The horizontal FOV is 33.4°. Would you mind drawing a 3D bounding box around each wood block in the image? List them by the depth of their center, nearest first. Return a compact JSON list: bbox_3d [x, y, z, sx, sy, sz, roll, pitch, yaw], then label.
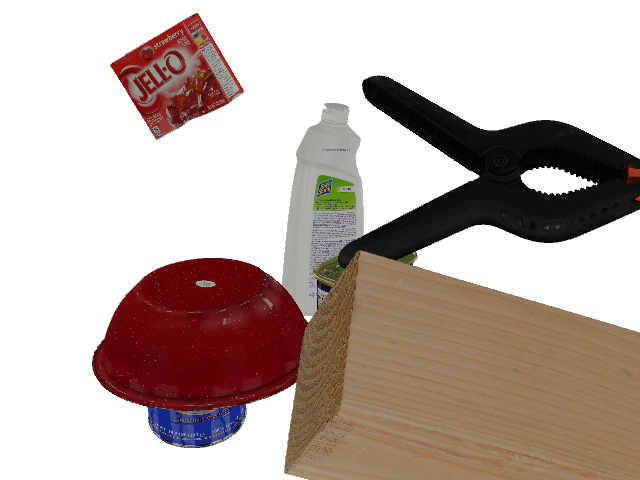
[{"bbox_3d":[0.096,0.090,0.552,0.206,0.090,0.090,16,-36,-12],"label":"wood block"}]

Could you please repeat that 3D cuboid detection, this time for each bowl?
[{"bbox_3d":[-0.080,0.055,0.746,0.162,0.055,0.162,-2,22,0],"label":"bowl"}]

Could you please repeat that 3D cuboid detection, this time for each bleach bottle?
[{"bbox_3d":[0.012,-0.038,1.272,0.102,0.251,0.068,-4,21,-29],"label":"bleach bottle"}]

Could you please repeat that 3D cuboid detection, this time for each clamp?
[{"bbox_3d":[0.114,-0.035,0.717,0.210,0.164,0.036,10,-32,11],"label":"clamp"}]

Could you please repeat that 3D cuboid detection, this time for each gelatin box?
[{"bbox_3d":[-0.117,-0.131,0.862,0.089,0.073,0.030,-20,17,35],"label":"gelatin box"}]

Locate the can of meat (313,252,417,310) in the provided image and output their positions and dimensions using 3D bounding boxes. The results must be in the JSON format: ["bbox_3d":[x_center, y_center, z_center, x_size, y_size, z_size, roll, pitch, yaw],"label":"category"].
[{"bbox_3d":[0.041,0.057,0.977,0.058,0.084,0.101,21,33,37],"label":"can of meat"}]

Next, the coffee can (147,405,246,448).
[{"bbox_3d":[-0.128,0.121,1.070,0.103,0.140,0.103,-1,32,0],"label":"coffee can"}]
